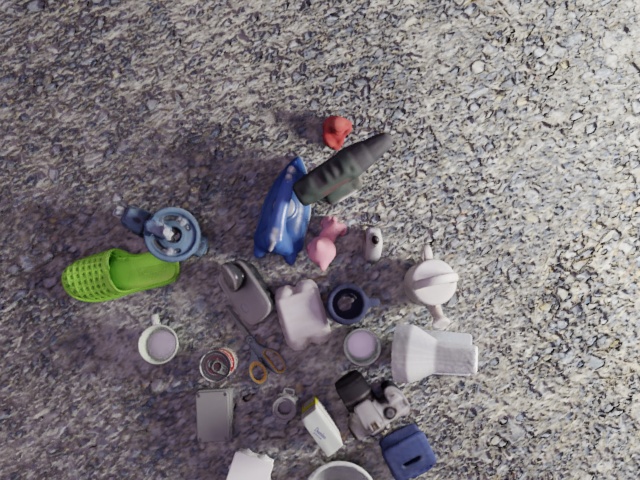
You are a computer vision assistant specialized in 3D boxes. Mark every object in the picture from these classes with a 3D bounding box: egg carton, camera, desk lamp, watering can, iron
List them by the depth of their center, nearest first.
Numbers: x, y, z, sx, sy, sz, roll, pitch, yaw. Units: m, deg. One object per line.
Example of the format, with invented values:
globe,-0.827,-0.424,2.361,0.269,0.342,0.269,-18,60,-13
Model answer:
desk lamp,0.241,0.240,1.211,0.203,0.213,0.118,3,84,1
watering can,0.246,0.098,1.235,0.101,0.194,0.173,-31,85,-2
camera,0.106,0.350,1.258,0.143,0.101,0.137,-33,85,-3
iron,-0.079,-0.080,1.282,0.118,0.141,0.258,12,84,2
egg carton,-0.040,0.170,1.293,0.107,0.069,0.150,-18,84,-1

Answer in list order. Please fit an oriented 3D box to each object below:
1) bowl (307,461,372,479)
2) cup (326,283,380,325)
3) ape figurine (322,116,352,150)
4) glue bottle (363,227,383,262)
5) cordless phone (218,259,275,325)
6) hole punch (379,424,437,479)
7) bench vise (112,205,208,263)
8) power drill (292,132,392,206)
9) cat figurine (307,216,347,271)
bowl,0.042,0.560,1.250,0.167,0.075,0.167,0,84,1
cup,0.073,0.142,1.282,0.117,0.095,0.092,-5,84,0
ape figurine,0.039,-0.257,1.324,0.078,0.092,0.076,-24,84,-2
glue bottle,0.117,0.005,1.256,0.037,0.173,0.078,-1,84,1
cordless phone,-0.167,0.111,1.242,0.094,0.185,0.147,-38,85,-3
hole punch,0.196,0.470,1.250,0.108,0.091,0.101,-28,84,-2
bench vise,-0.361,-0.016,1.239,0.207,0.220,0.121,5,84,1
power drill,0.049,-0.146,1.254,0.229,0.208,0.075,-32,84,-2
cat figurine,0.012,0.005,1.285,0.067,0.118,0.128,23,85,3
